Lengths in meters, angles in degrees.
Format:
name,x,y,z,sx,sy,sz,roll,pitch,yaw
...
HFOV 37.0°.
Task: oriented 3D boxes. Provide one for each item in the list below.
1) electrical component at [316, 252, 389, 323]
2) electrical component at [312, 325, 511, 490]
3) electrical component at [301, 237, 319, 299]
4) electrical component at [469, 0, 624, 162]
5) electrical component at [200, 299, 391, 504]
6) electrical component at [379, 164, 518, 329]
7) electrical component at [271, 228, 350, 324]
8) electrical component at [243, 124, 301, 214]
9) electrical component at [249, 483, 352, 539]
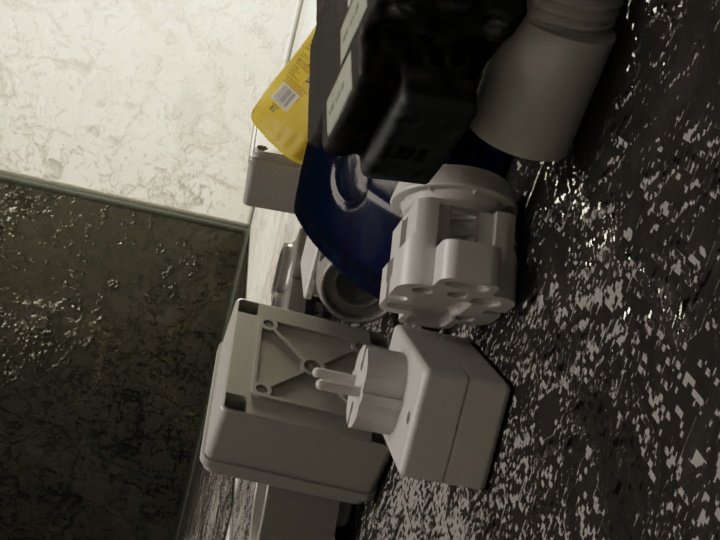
name,x,y,z,sx,sy,sz,roll,pitch,yaw
electrical component,0.000,0.000,0.716,0.057,0.058,0.078,-90,15,-64
electrical component,0.016,0.055,0.479,0.083,0.076,0.047,-124,46,-78
electrical component,-0.013,-0.027,0.852,0.099,0.048,0.099,-104,28,-71
electrical component,0.075,-0.088,0.414,0.043,0.043,0.081,-91,16,-56
electrical component,-0.037,0.080,0.672,0.108,0.109,0.056,-90,18,-54
electrical component,0.040,-0.011,0.481,0.078,0.058,0.057,127,151,-69
electrical component,-0.048,0.051,0.925,0.089,0.062,0.150,117,163,-58
electrical component,-0.046,-0.097,0.962,0.108,0.109,0.056,-92,14,-57
electrical component,-0.037,0.148,0.724,0.108,0.060,0.108,-170,90,-82
